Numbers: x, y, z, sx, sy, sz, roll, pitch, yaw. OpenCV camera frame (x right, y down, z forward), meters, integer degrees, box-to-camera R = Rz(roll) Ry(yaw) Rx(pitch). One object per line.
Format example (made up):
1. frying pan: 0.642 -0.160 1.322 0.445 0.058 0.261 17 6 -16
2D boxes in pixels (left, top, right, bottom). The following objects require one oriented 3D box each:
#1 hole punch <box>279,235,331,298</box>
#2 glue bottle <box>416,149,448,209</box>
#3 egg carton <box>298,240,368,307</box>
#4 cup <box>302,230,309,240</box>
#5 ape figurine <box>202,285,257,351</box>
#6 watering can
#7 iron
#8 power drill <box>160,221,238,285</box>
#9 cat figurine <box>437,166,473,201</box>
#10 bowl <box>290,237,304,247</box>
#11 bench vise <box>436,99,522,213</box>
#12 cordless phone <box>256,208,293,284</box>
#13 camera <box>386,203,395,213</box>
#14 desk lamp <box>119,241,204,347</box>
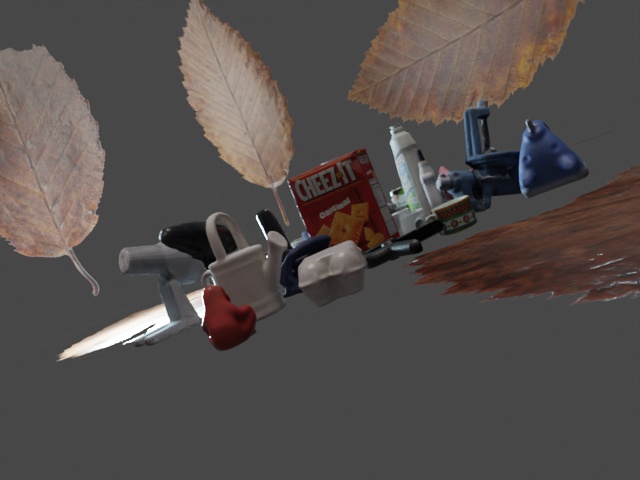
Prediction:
1. hole punch: -0.028 0.049 1.067 0.109 0.091 0.100 -25 4 -38
2. glue bottle: 0.249 -0.121 1.276 0.037 0.173 0.078 -21 3 16
3. egg carton: 0.022 0.050 0.883 0.107 0.069 0.150 -22 3 3
4. cup: 0.014 0.005 1.506 0.092 0.095 0.117 -23 3 -20
5. ape figurine: -0.137 0.106 0.813 0.077 0.092 0.076 -21 3 21
6. watering can: -0.132 0.040 0.981 0.173 0.194 0.101 -22 3 2
7. iron: 0.442 -0.174 1.118 0.118 0.141 0.259 -21 3 28
8. power drill: -0.212 0.056 1.143 0.075 0.208 0.230 -21 3 19
9. cat figurine: 0.324 -0.126 1.353 0.128 0.118 0.067 -24 3 -23
10. bowl: -0.016 0.020 1.670 0.167 0.075 0.167 -22 3 2
11. bench vise: 0.336 -0.177 1.198 0.208 0.220 0.121 -24 4 -32
12. cordless phone: -0.128 0.018 1.433 0.147 0.185 0.094 -20 4 38
13. camera: 0.130 -0.050 1.592 0.143 0.101 0.136 -23 3 -18
14. desk lamp: -0.340 0.099 1.269 0.117 0.213 0.204 -19 5 46
